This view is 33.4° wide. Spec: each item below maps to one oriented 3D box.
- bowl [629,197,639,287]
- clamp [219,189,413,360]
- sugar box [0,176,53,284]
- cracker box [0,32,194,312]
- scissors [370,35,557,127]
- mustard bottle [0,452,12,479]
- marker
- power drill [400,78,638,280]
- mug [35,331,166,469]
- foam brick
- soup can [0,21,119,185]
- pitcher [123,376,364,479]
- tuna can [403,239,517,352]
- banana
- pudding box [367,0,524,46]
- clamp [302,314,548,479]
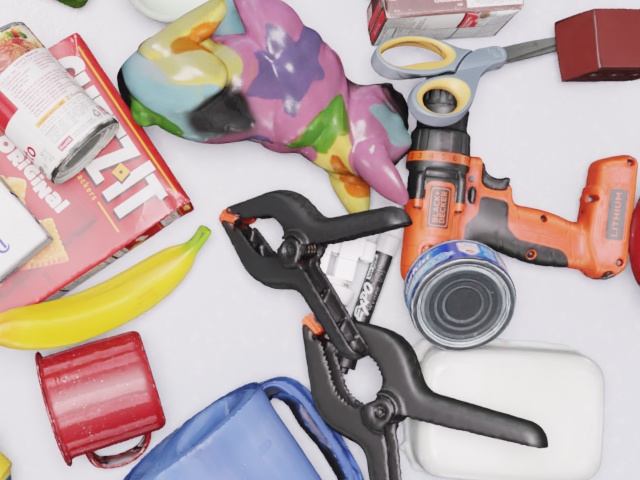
[{"bbox_3d":[0.297,-0.001,0.870,0.161,0.055,0.162,-7,100,-48],"label":"bowl"},{"bbox_3d":[-0.005,0.001,0.828,0.172,0.039,0.120,35,102,29],"label":"clamp"},{"bbox_3d":[-0.287,-0.039,0.777,0.093,0.048,0.176,-39,93,-6],"label":"sugar box"},{"bbox_3d":[-0.232,-0.036,0.840,0.213,0.072,0.164,-34,91,-5],"label":"cracker box"},{"bbox_3d":[0.139,-0.132,0.863,0.201,0.016,0.096,-2,59,-19],"label":"scissors"},{"bbox_3d":[-0.260,0.226,0.819,0.058,0.096,0.191,-8,89,-4],"label":"mustard bottle"},{"bbox_3d":[0.039,0.054,0.887,0.020,0.020,0.121,20,87,-4],"label":"marker"},{"bbox_3d":[0.162,-0.044,0.884,0.187,0.057,0.184,7,89,-3],"label":"power drill"},{"bbox_3d":[-0.167,0.130,0.839,0.081,0.093,0.117,-17,116,-10],"label":"mug"},{"bbox_3d":[0.243,-0.161,0.884,0.078,0.053,0.051,-4,90,-23],"label":"foam brick"},{"bbox_3d":[-0.205,-0.099,0.777,0.068,0.068,0.102,-44,91,-5],"label":"soup can"},{"bbox_3d":[-0.027,0.235,0.832,0.149,0.145,0.243,-36,95,7],"label":"pitcher"},{"bbox_3d":[0.110,0.044,0.841,0.086,0.034,0.086,-2,115,-3],"label":"tuna can"},{"bbox_3d":[-0.172,0.045,0.828,0.197,0.070,0.037,-29,55,-35],"label":"banana"},{"bbox_3d":[0.099,-0.189,0.863,0.113,0.090,0.039,-4,87,-5],"label":"pudding box"},{"bbox_3d":[0.051,0.145,0.835,0.210,0.036,0.165,42,102,24],"label":"clamp"}]
